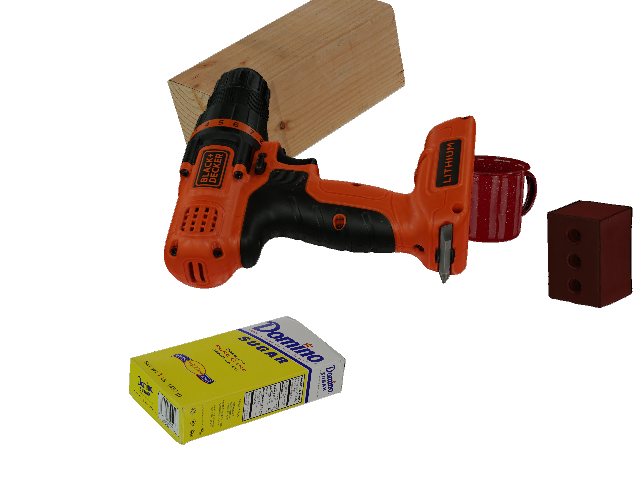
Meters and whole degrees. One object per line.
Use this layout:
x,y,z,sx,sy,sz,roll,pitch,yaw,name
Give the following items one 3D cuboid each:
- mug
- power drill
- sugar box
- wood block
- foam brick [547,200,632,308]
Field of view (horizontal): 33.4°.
0.195,-0.048,1.202,0.117,0.081,0.093,-9,19,-31,mug
0.004,-0.044,0.682,0.188,0.184,0.057,2,-41,9,power drill
-0.074,0.122,0.968,0.175,0.048,0.093,-16,34,-35,sugar box
-0.027,-0.148,1.002,0.205,0.091,0.090,-35,41,-28,wood block
0.225,0.011,0.892,0.051,0.078,0.053,-20,22,-41,foam brick
